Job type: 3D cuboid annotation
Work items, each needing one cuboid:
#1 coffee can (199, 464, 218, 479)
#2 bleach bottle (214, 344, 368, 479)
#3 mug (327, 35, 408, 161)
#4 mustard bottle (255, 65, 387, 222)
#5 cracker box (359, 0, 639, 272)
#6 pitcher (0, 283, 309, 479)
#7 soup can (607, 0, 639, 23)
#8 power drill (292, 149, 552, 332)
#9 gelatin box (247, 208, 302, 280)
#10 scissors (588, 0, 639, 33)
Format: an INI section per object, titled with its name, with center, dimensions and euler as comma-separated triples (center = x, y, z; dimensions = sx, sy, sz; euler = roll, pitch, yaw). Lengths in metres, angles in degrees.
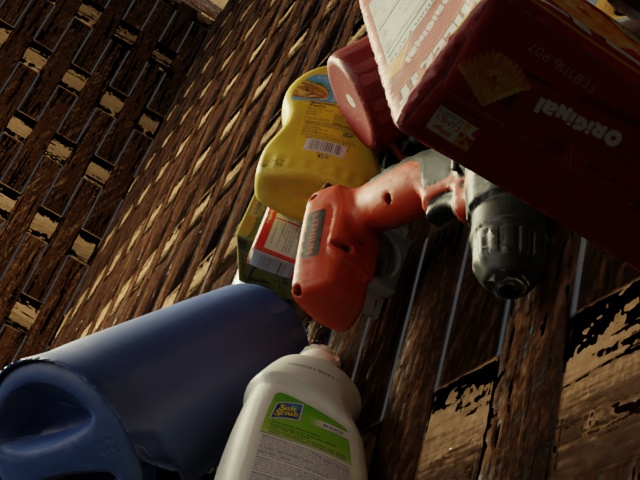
[coffee can]
center = -0.124, 0.202, 0.842
dimensions = 0.103, 0.102, 0.140
euler = -50, 17, 31
[bleach bottle]
center = -0.010, 0.146, 0.628
dimensions = 0.250, 0.102, 0.068
euler = -73, 9, -60
[mug]
center = 0.063, -0.110, 0.813
dimensions = 0.081, 0.117, 0.093
euler = -27, 4, -9
[mustard bottle]
center = 0.013, -0.095, 0.888
dimensions = 0.058, 0.096, 0.191
euler = 98, -174, -45
[cracker box]
center = 0.110, -0.073, 0.498
dimensions = 0.072, 0.164, 0.213
euler = -56, 15, 20
[pitcher]
center = -0.118, 0.109, 0.766
dimensions = 0.145, 0.149, 0.242
euler = -42, -9, 31
[soup can]
center = 0.201, -0.174, 0.578
dimensions = 0.102, 0.068, 0.069
euler = -63, 15, -15
[power drill]
center = 0.066, -0.011, 0.672
dimensions = 0.188, 0.057, 0.184
euler = -30, 33, 35
[gelatin box]
center = -0.006, 0.001, 0.866
dimensions = 0.030, 0.089, 0.073
euler = 116, 174, -54
[scissors]
center = 0.151, -0.135, 0.679
dimensions = 0.202, 0.016, 0.096
euler = -33, 35, 30
